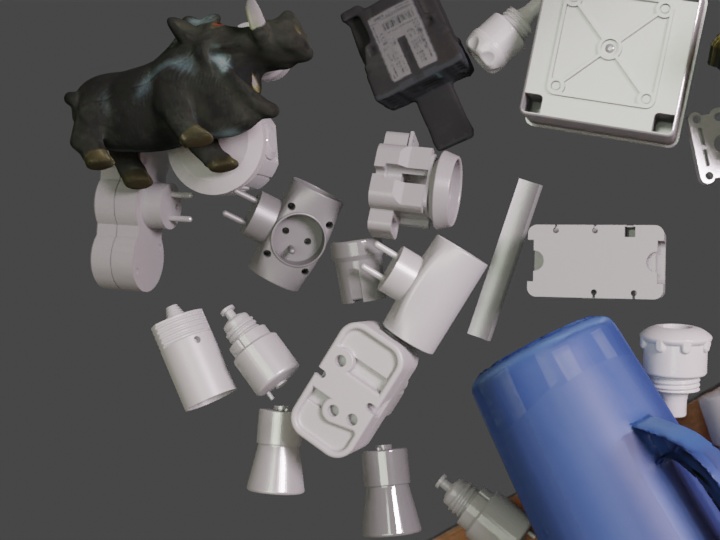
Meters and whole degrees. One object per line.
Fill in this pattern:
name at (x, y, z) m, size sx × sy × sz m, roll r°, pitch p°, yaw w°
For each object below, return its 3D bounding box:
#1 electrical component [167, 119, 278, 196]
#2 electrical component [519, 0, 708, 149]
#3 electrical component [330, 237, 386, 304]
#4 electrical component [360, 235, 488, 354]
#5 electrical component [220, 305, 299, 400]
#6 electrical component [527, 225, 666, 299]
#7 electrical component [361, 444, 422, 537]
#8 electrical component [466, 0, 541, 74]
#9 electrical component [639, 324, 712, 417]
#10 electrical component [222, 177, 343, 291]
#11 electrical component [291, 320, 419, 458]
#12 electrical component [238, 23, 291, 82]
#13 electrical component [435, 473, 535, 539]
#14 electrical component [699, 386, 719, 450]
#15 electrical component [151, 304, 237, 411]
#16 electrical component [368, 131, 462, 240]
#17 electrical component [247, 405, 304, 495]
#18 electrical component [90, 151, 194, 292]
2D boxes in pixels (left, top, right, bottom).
electrical component at (-0.105, -0.097, 0.837) m, size 0.080 × 0.051 × 0.080 m, roll 0°, pitch 88°, yaw 17°
electrical component at (0.176, -0.148, 0.747) m, size 0.109 × 0.056 × 0.108 m, roll 12°, pitch 92°, yaw 17°
electrical component at (0.000, 0.000, 0.809) m, size 0.040 × 0.040 × 0.046 m, roll -7°, pitch 93°, yaw 17°
electrical component at (0.039, 0.009, 0.781) m, size 0.079 × 0.043 × 0.077 m, roll 31°, pitch 95°, yaw -6°
electrical component at (-0.081, 0.061, 0.832) m, size 0.040 × 0.040 × 0.078 m, roll -41°, pitch 77°, yaw 13°
electrical component at (0.166, -0.005, 0.748) m, size 0.089 × 0.056 × 0.050 m, roll 1°, pitch 89°, yaw 17°
electrical component at (0.021, 0.162, 0.798) m, size 0.044 × 0.044 × 0.065 m, roll -8°, pitch 81°, yaw 17°
electrical component at (0.108, -0.173, 0.781) m, size 0.061 × 0.035 × 0.035 m, roll -42°, pitch 77°, yaw 3°
electrical component at (0.216, 0.069, 0.737) m, size 0.048 × 0.048 × 0.062 m, roll 2°, pitch 96°, yaw 17°
electrical component at (-0.065, -0.035, 0.817) m, size 0.079 × 0.044 × 0.077 m, roll 26°, pitch 98°, yaw -14°
electrical component at (-0.002, 0.086, 0.796) m, size 0.054 × 0.059 × 0.095 m, roll 34°, pitch 98°, yaw 15°
electrical component at (-0.078, -0.169, 0.833) m, size 0.040 × 0.046 × 0.040 m, roll 0°, pitch 89°, yaw 17°
electrical component at (0.089, 0.176, 0.776) m, size 0.078 × 0.040 × 0.040 m, roll 37°, pitch 99°, yaw 15°
electrical component at (0.257, 0.112, 0.724) m, size 0.040 × 0.040 × 0.078 m, roll -18°, pitch 84°, yaw 16°
electrical component at (-0.133, 0.065, 0.846) m, size 0.043 × 0.043 × 0.081 m, roll -27°, pitch 81°, yaw 15°
electrical component at (0.042, -0.060, 0.786) m, size 0.057 × 0.058 × 0.078 m, roll 7°, pitch 73°, yaw 15°
electrical component at (-0.062, 0.137, 0.825) m, size 0.044 × 0.044 × 0.065 m, roll 2°, pitch 85°, yaw 17°
electrical component at (-0.166, -0.052, 0.855) m, size 0.074 × 0.052 × 0.138 m, roll 4°, pitch 90°, yaw 17°
